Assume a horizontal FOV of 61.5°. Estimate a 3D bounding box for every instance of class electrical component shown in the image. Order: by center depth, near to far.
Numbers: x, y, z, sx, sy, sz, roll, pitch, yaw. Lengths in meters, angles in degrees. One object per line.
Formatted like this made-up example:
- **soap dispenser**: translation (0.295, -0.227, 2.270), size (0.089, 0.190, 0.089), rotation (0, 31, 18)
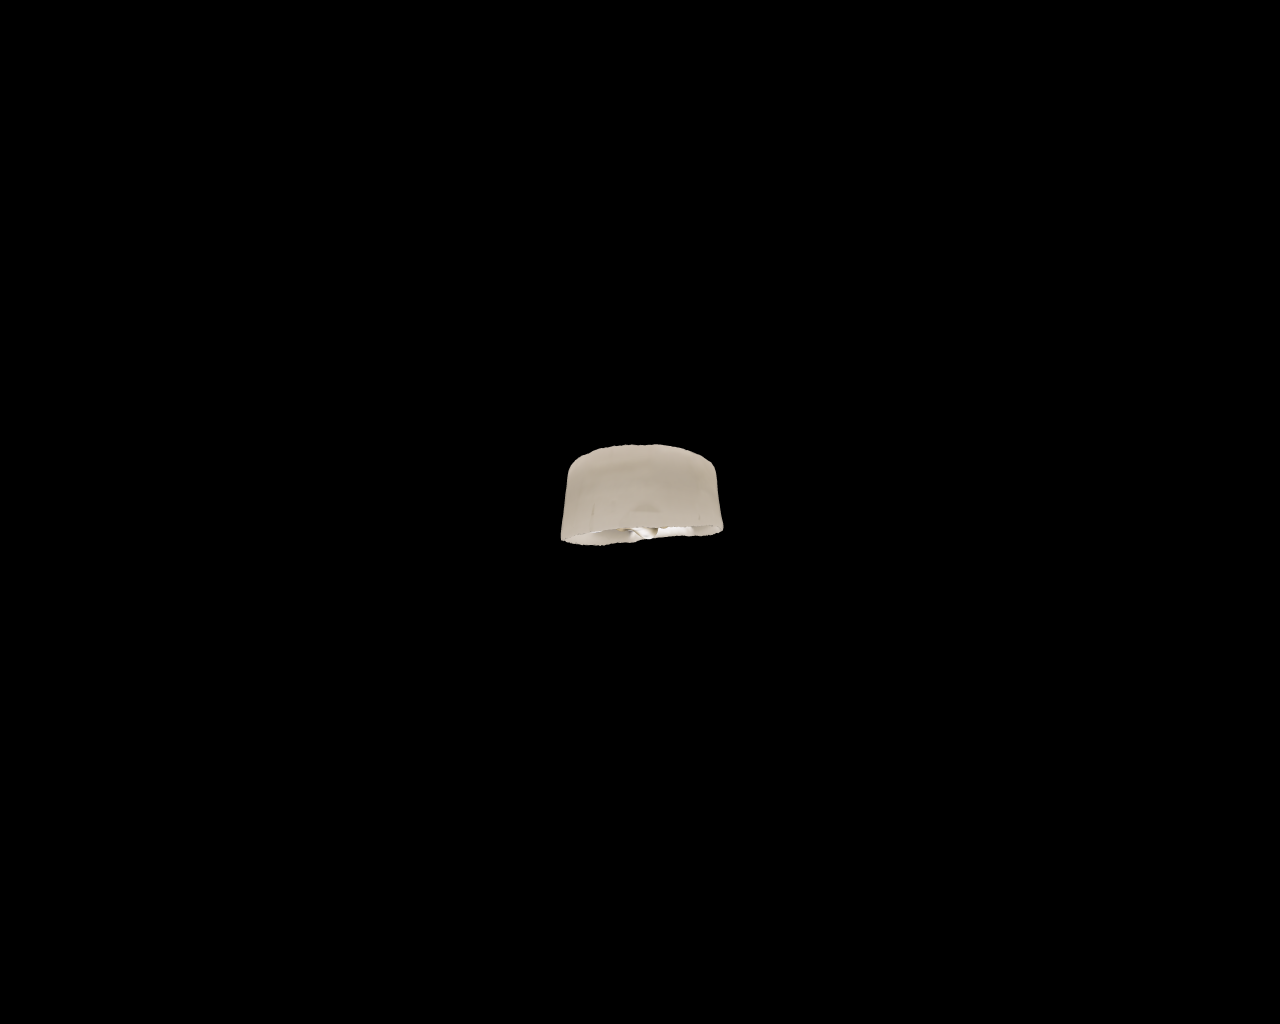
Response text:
- **electrical component**: translation (0.001, -0.003, 0.650), size (0.099, 0.064, 0.099), rotation (0, -19, 0)
